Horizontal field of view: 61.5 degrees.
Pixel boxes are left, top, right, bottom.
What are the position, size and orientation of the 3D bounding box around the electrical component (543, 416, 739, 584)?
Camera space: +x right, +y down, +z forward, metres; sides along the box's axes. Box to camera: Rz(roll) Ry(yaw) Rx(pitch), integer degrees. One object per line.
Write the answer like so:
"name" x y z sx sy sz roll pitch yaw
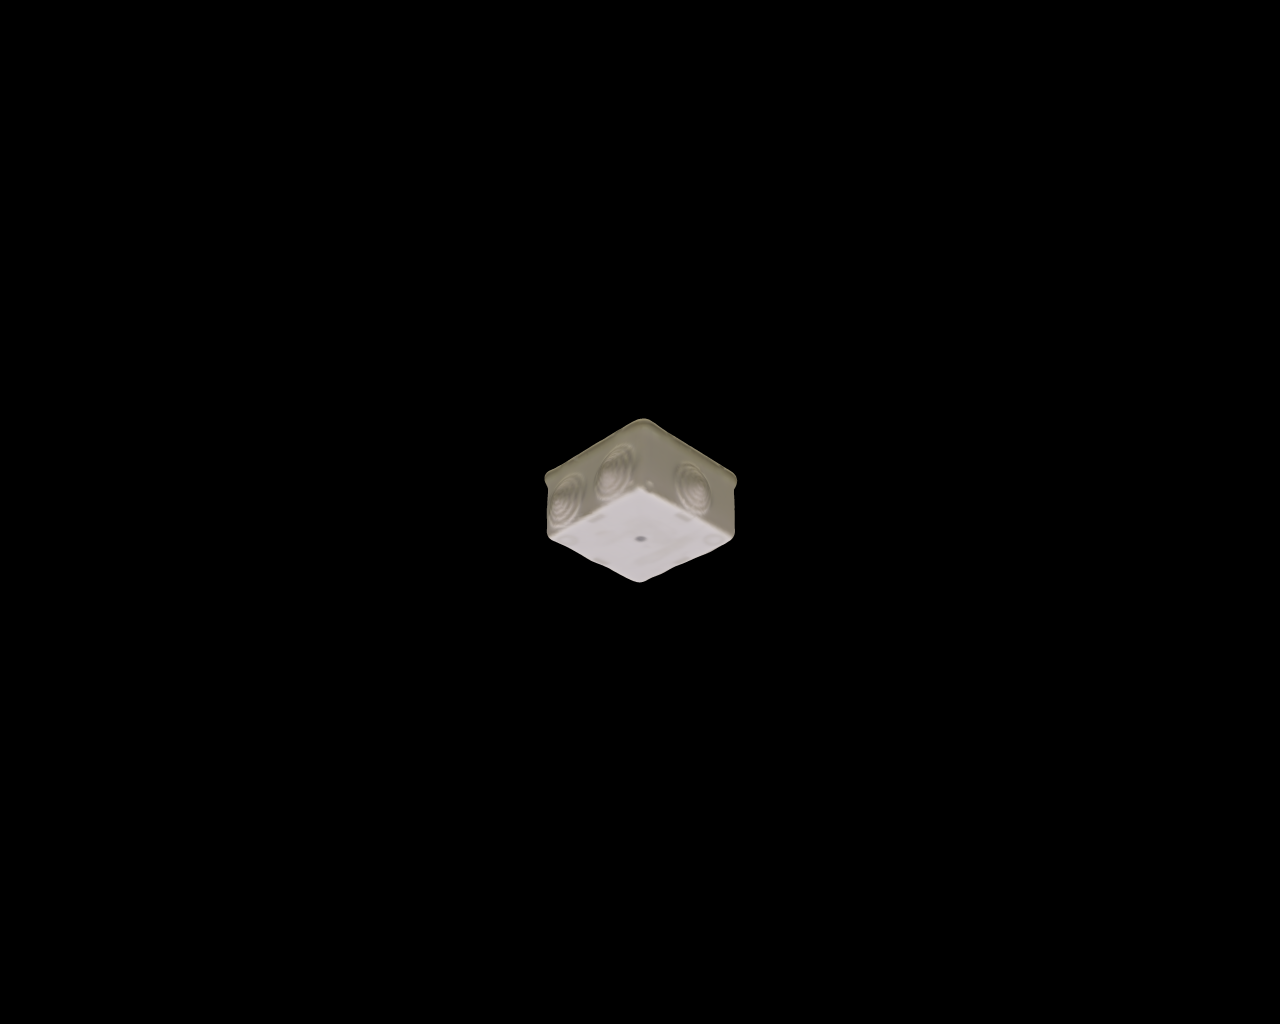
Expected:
"electrical component" 0.001 -0.003 0.650 0.099 0.048 0.099 -27 -42 36
